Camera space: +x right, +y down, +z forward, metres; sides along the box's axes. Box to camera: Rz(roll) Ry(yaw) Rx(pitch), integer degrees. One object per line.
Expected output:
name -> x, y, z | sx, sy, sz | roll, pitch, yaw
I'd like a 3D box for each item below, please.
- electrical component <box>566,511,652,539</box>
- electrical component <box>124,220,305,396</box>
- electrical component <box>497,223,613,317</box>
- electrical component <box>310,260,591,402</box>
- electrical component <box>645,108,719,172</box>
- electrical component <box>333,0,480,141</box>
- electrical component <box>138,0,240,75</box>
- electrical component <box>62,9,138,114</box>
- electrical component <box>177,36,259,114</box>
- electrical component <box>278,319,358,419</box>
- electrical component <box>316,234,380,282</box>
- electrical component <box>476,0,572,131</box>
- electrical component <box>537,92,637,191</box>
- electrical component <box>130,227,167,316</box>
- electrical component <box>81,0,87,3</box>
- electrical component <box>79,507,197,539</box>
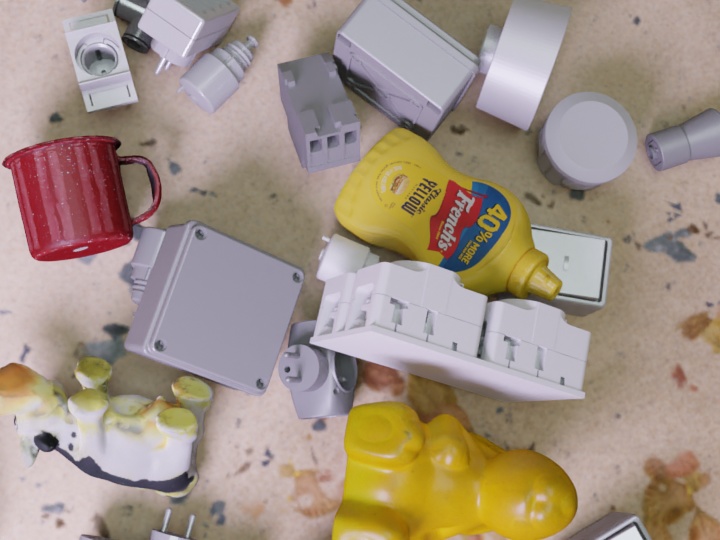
electrical component -> 0.191, 0.243, 0.858 | 0.096, 0.061, 0.061 | -28, 84, -11
electrical component -> -0.113, 0.031, 0.845 | 0.109, 0.056, 0.108 | 25, 76, -29
electrical component -> 0.157, -0.002, 0.899 | 0.096, 0.061, 0.061 | 10, 79, -5
electrical component -> 0.071, 0.048, 0.830 | 0.186, 0.105, 0.060 | 19, 74, -23
electrical component -> 0.285, -0.112, 0.946 | 0.065, 0.044, 0.044 | -18, 82, -5
electrical component -> 0.035, -0.167, 0.891 | 0.109, 0.108, 0.056 | 37, 81, 1
electrical component -> -0.150, -0.195, 0.897 | 0.047, 0.083, 0.075 | 35, 116, 0
electrical component -> -0.213, -0.167, 0.884 | 0.042, 0.064, 0.081 | -15, 82, -10
electrical component -> -0.117, -0.167, 0.908 | 0.040, 0.040, 0.078 | 42, 77, 2
electrical component -> -0.039, 0.078, 0.854 | 0.044, 0.079, 0.077 | -10, 79, 25
electrical component -> 0.000, 0.000, 0.891 | 0.078, 0.040, 0.040 | 23, 78, -2
electrical component -> 0.131, -0.178, 0.908 | 0.060, 0.108, 0.108 | 20, 78, 3
electrical component -> 0.193, -0.109, 0.928 | 0.080, 0.051, 0.080 | 1, 79, -6
electrical component -> -0.166, 0.001, 0.871 | 0.040, 0.040, 0.078 | 18, 78, -3
electrical component -> -0.231, -0.265, 0.910 | 0.077, 0.044, 0.079 | 16, 77, -4
electrical component -> -0.147, 0.221, 0.826 | 0.138, 0.052, 0.073 | 15, 78, -4
